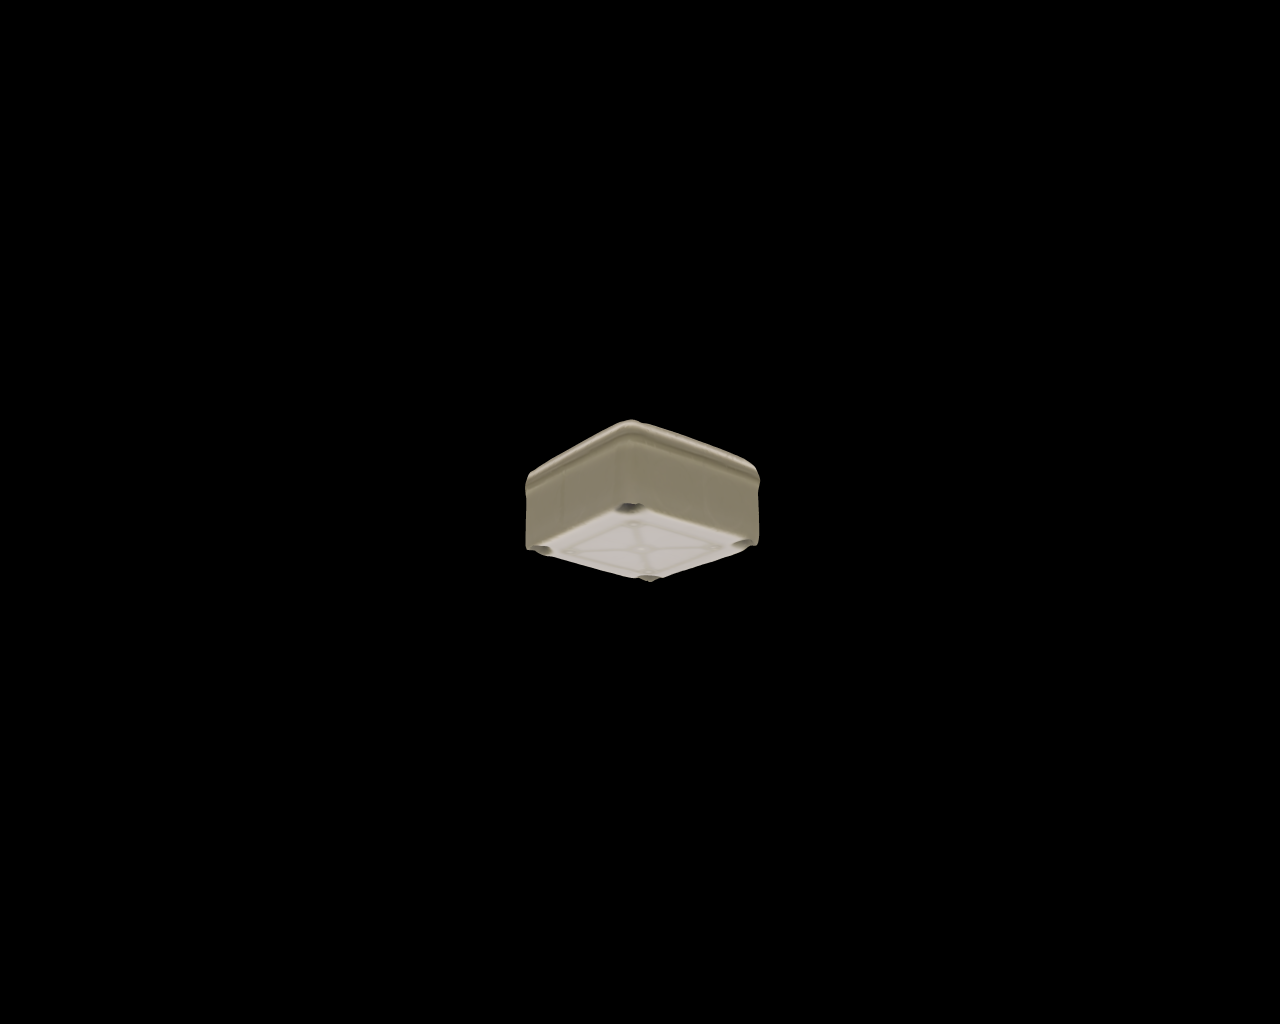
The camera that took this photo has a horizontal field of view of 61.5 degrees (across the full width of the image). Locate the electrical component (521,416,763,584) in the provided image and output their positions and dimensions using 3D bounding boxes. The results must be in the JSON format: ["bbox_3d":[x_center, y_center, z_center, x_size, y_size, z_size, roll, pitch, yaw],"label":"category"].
[{"bbox_3d":[0.001,-0.003,0.650,0.109,0.056,0.108,17,-27,-37],"label":"electrical component"}]
